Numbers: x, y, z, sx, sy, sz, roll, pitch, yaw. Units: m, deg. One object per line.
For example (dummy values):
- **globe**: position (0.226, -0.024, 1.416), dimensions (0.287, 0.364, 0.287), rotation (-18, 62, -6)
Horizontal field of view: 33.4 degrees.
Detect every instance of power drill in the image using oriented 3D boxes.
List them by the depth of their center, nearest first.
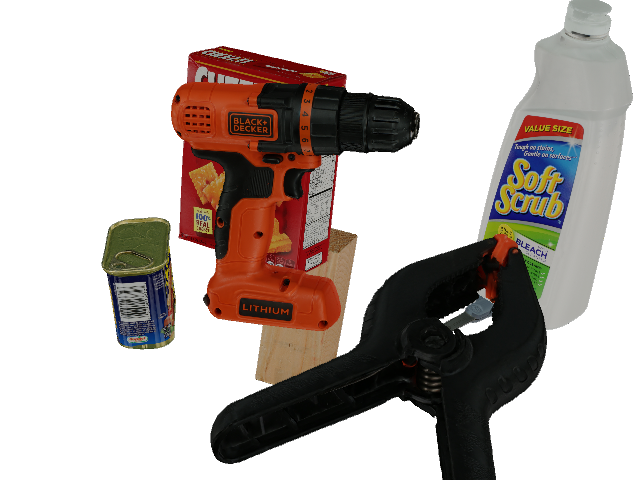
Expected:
- **power drill**: position (-0.020, -0.028, 0.808), dimensions (0.184, 0.188, 0.057), rotation (6, 21, 13)

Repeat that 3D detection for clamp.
- **clamp**: position (0.052, 0.061, 0.441), dimensions (0.120, 0.039, 0.171), rotation (33, 53, 23)

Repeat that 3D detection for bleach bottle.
- **bleach bottle**: position (0.173, -0.059, 0.800), dimensions (0.067, 0.251, 0.103), rotation (-24, 42, -35)

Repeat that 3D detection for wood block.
- **wood block**: position (-0.020, 0.089, 1.431), dimensions (0.090, 0.206, 0.090), rotation (14, 20, 14)

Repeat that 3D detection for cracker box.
- **cracker box**: position (-0.067, -0.086, 1.149), dimensions (0.164, 0.214, 0.072), rotation (18, 25, 27)

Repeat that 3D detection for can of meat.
- **can of meat**: position (-0.162, 0.039, 0.971), dimensions (0.057, 0.084, 0.102), rotation (-4, 27, -3)

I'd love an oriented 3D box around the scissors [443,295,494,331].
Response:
- **scissors**: position (0.161, 0.065, 1.151), dimensions (0.201, 0.016, 0.096), rotation (-9, 40, -29)
